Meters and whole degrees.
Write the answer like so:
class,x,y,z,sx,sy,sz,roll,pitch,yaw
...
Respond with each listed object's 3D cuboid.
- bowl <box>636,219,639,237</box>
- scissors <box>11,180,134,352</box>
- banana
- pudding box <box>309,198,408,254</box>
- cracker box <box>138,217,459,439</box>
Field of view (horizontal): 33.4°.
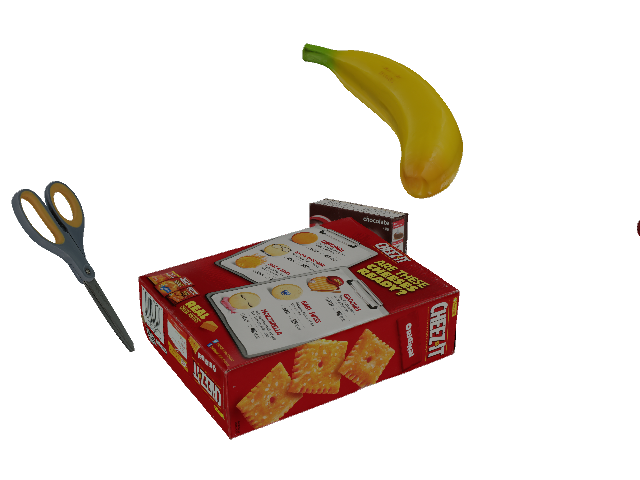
class,x,y,z,sx,sy,sz,roll,pitch,yaw
bowl,0.421,0.016,1.147,0.162,0.055,0.162,-1,25,0
scissors,-0.247,0.018,1.127,0.016,0.201,0.096,-26,24,29
banana,0.049,-0.076,0.670,0.069,0.037,0.198,-9,33,-17
pudding box,0.041,0.006,1.173,0.114,0.090,0.039,10,19,33
cracker box,-0.020,0.064,0.881,0.213,0.072,0.164,-16,32,-28
